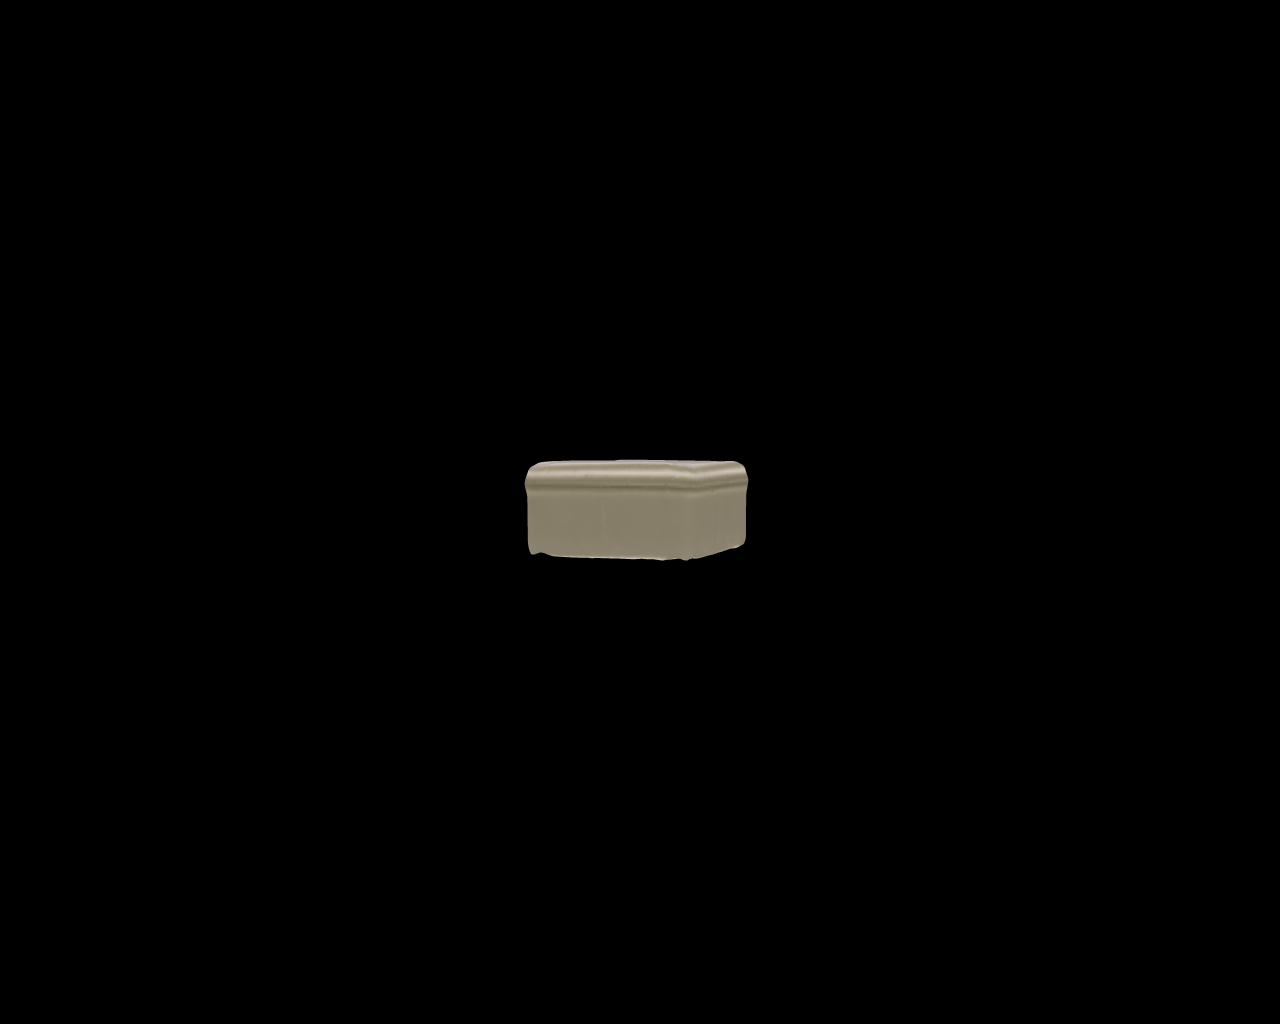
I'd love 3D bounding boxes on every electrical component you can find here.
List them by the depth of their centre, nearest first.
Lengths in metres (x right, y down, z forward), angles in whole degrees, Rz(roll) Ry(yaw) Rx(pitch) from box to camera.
[{"bbox_3d":[0.001,-0.003,0.650,0.109,0.056,0.109,2,4,24],"label":"electrical component"}]
